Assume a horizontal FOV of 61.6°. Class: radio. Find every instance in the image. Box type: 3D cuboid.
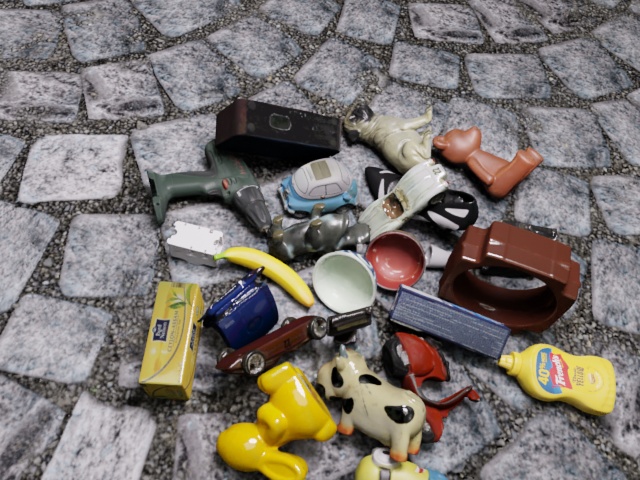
[{"bbox_3d":[-0.078,-0.207,1.046,0.229,0.131,0.073,3,84,-27],"label":"radio"}]

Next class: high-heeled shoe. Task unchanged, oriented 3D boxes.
[{"bbox_3d":[0.190,-0.096,1.044,0.249,0.145,0.086,39,62,14],"label":"high-heeled shoe"}]

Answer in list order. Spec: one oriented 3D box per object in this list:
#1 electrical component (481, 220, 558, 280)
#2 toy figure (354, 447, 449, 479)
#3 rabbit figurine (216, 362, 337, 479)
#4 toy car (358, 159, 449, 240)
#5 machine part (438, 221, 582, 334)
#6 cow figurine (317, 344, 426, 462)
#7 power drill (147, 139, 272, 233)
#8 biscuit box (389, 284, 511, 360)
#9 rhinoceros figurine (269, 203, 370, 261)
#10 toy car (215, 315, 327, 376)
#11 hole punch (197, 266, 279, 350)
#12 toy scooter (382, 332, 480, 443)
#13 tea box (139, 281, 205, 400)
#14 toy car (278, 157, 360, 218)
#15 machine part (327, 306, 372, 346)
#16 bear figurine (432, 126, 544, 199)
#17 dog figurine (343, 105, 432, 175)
[{"bbox_3d":[0.362,0.020,1.013,0.134,0.114,0.058,7,55,-2],"label":"electrical component"},{"bbox_3d":[0.139,0.377,0.798,0.180,0.082,0.089,26,58,6],"label":"toy figure"},{"bbox_3d":[-0.070,0.294,0.822,0.173,0.122,0.162,-32,77,-7],"label":"rabbit figurine"},{"bbox_3d":[0.155,-0.069,1.010,0.056,0.201,0.073,9,48,-48],"label":"toy car"},{"bbox_3d":[0.322,0.068,0.929,0.201,0.201,0.087,20,57,6],"label":"machine part"},{"bbox_3d":[0.075,0.243,0.842,0.195,0.085,0.127,17,90,37],"label":"cow figurine"},{"bbox_3d":[-0.219,-0.090,1.033,0.207,0.086,0.232,-17,61,-11],"label":"power drill"},{"bbox_3d":[0.225,0.143,0.939,0.203,0.059,0.062,22,95,3],"label":"biscuit box"},{"bbox_3d":[-0.002,-0.003,0.992,0.190,0.111,0.073,-10,32,2],"label":"rhinoceros figurine"},{"bbox_3d":[-0.074,0.171,0.862,0.202,0.089,0.053,-23,101,-43],"label":"toy car"},{"bbox_3d":[-0.129,0.126,0.900,0.142,0.115,0.092,-38,78,-24],"label":"hole punch"},{"bbox_3d":[0.187,0.234,0.891,0.135,0.075,0.184,-11,65,-12],"label":"toy scooter"},{"bbox_3d":[-0.236,0.163,0.872,0.068,0.098,0.169,5,61,-3],"label":"tea box"},{"bbox_3d":[0.001,-0.113,1.058,0.162,0.102,0.109,-10,60,-14],"label":"toy car"},{"bbox_3d":[0.047,0.142,0.892,0.084,0.138,0.039,-22,69,-8],"label":"machine part"},{"bbox_3d":[0.346,-0.184,1.130,0.196,0.132,0.120,50,33,16],"label":"bear figurine"},{"bbox_3d":[0.140,-0.199,1.140,0.191,0.121,0.172,1,56,11],"label":"dog figurine"}]
